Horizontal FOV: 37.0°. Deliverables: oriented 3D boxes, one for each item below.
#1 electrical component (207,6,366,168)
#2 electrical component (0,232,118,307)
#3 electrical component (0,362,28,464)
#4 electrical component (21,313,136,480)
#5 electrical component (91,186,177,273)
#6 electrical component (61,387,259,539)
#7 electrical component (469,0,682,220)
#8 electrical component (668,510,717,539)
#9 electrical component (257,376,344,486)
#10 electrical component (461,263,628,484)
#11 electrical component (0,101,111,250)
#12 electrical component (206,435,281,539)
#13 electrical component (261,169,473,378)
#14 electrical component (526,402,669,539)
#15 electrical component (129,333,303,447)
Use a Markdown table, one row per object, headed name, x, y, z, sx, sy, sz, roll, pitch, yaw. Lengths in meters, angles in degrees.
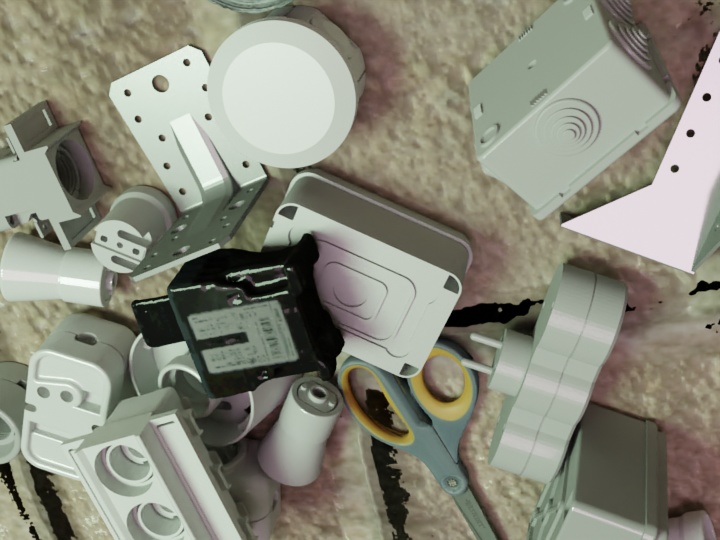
| name | x | y | z | sx | sy | sz | roll | pitch | yaw |
| --- | --- | --- | --- | --- | --- | --- | --- | --- | --- |
| electrical component | -0.038 | -0.100 | 0.579 | 0.080 | 0.051 | 0.080 | 5 | 118 | 10 |
| electrical component | -0.185 | 0.002 | 0.671 | 0.065 | 0.044 | 0.044 | 8 | 118 | 3 |
| electrical component | -0.242 | 0.098 | 0.728 | 0.055 | 0.047 | 0.055 | 5 | 118 | 10 |
| electrical component | -0.180 | 0.079 | 0.698 | 0.054 | 0.059 | 0.095 | 17 | 119 | 3 |
| electrical component | -0.135 | -0.024 | 0.643 | 0.040 | 0.046 | 0.040 | 5 | 118 | 10 |
| electrical component | -0.113 | 0.137 | 0.648 | 0.079 | 0.063 | 0.121 | -17 | 110 | 19 |
| electrical component | 0.100 | -0.087 | 0.530 | 0.048 | 0.099 | 0.100 | 37 | 119 | -22 |
| electrical component | 0.198 | 0.174 | 0.677 | 0.046 | 0.040 | 0.040 | -15 | 113 | 26 |
| electrical component | -0.036 | 0.100 | 0.682 | 0.044 | 0.044 | 0.065 | 23 | 125 | 0 |
| electrical component | 0.097 | 0.057 | 0.630 | 0.074 | 0.052 | 0.138 | 18 | 119 | 3 |
| electrical component | -0.193 | -0.054 | 0.642 | 0.064 | 0.042 | 0.081 | -12 | 113 | 20 |
| electrical component | -0.103 | 0.141 | 0.716 | 0.095 | 0.053 | 0.059 | 6 | 118 | 9 |
| electrical component | 0.000 | 0.000 | 0.619 | 0.113 | 0.057 | 0.078 | 24 | 119 | -1 |
| electrical component | 0.137 | 0.154 | 0.640 | 0.056 | 0.108 | 0.108 | 19 | 119 | 5 |
| electrical component | -0.093 | 0.060 | 0.681 | 0.099 | 0.064 | 0.099 | 13 | 123 | 21 |
